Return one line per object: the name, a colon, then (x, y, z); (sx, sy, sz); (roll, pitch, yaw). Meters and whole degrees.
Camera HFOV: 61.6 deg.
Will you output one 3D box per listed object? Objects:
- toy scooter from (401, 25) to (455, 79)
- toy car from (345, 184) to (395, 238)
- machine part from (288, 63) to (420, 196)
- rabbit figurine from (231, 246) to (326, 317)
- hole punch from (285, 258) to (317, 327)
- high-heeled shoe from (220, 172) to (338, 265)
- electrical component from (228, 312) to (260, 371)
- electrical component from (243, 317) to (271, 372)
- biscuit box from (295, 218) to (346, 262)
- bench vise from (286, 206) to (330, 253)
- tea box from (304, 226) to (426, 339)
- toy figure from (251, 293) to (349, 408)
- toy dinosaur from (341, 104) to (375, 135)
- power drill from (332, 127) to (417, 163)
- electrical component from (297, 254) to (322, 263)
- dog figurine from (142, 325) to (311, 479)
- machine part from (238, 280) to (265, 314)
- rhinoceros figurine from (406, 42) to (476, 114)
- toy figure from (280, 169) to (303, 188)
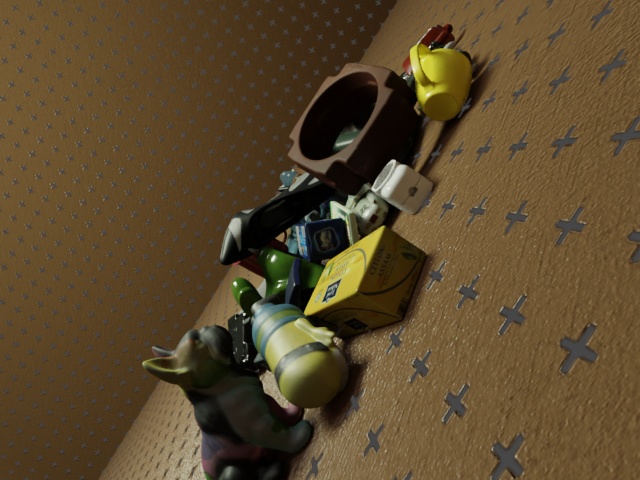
toy scooter: (0.225, -0.376, 1.104); (0.135, 0.075, 0.184); (-50, 9, 30)
toy car: (0.076, -0.055, 0.916); (0.073, 0.056, 0.202); (-57, 11, 10)
machine part: (0.053, -0.185, 0.899); (0.201, 0.087, 0.202); (-57, 36, 1)
rabbit figurine: (-0.075, 0.106, 0.964); (0.121, 0.159, 0.170); (19, 93, 69)
hole punch: (-0.023, 0.101, 0.852); (0.115, 0.092, 0.142); (-59, 15, 16)
high-heeled shoe: (-0.066, -0.037, 0.968); (0.145, 0.086, 0.249); (2, 45, 37)
electrical component: (-0.149, 0.206, 1.084); (0.134, 0.058, 0.115); (-42, 44, 53)
electrical component: (-0.064, 0.161, 0.778); (0.048, 0.119, 0.075); (-63, 14, -26)
biscuit box: (-0.002, -0.003, 0.887); (0.203, 0.063, 0.059); (-166, 68, -83)
bench vise: (-0.028, -0.025, 1.140); (0.223, 0.129, 0.241); (-61, 7, 0)
tea box: (0.051, 0.060, 0.685); (0.169, 0.068, 0.098); (-37, 23, 59)
toy figure: (-0.035, 0.138, 0.674); (0.089, 0.082, 0.180); (-38, 41, -16)
toy dinosaur: (0.094, -0.263, 1.278); (0.192, 0.131, 0.405); (-34, 13, 24)
power drill: (0.082, -0.176, 1.009); (0.207, 0.086, 0.232); (-17, 30, 38)
electrical component: (-0.031, 0.049, 1.055); (0.021, 0.063, 0.094); (-119, 38, -50)
dog figurine: (-0.134, 0.217, 0.677); (0.191, 0.219, 0.108); (-57, 8, 1)
machine part: (-0.112, 0.136, 1.161); (0.243, 0.079, 0.079); (-51, 13, 35)
rhinoceros figurine: (0.209, -0.285, 0.948); (0.112, 0.073, 0.190); (-47, 9, 0)
toy figure: (-0.023, -0.117, 1.258); (0.057, 0.154, 0.064); (-51, 12, 46)
